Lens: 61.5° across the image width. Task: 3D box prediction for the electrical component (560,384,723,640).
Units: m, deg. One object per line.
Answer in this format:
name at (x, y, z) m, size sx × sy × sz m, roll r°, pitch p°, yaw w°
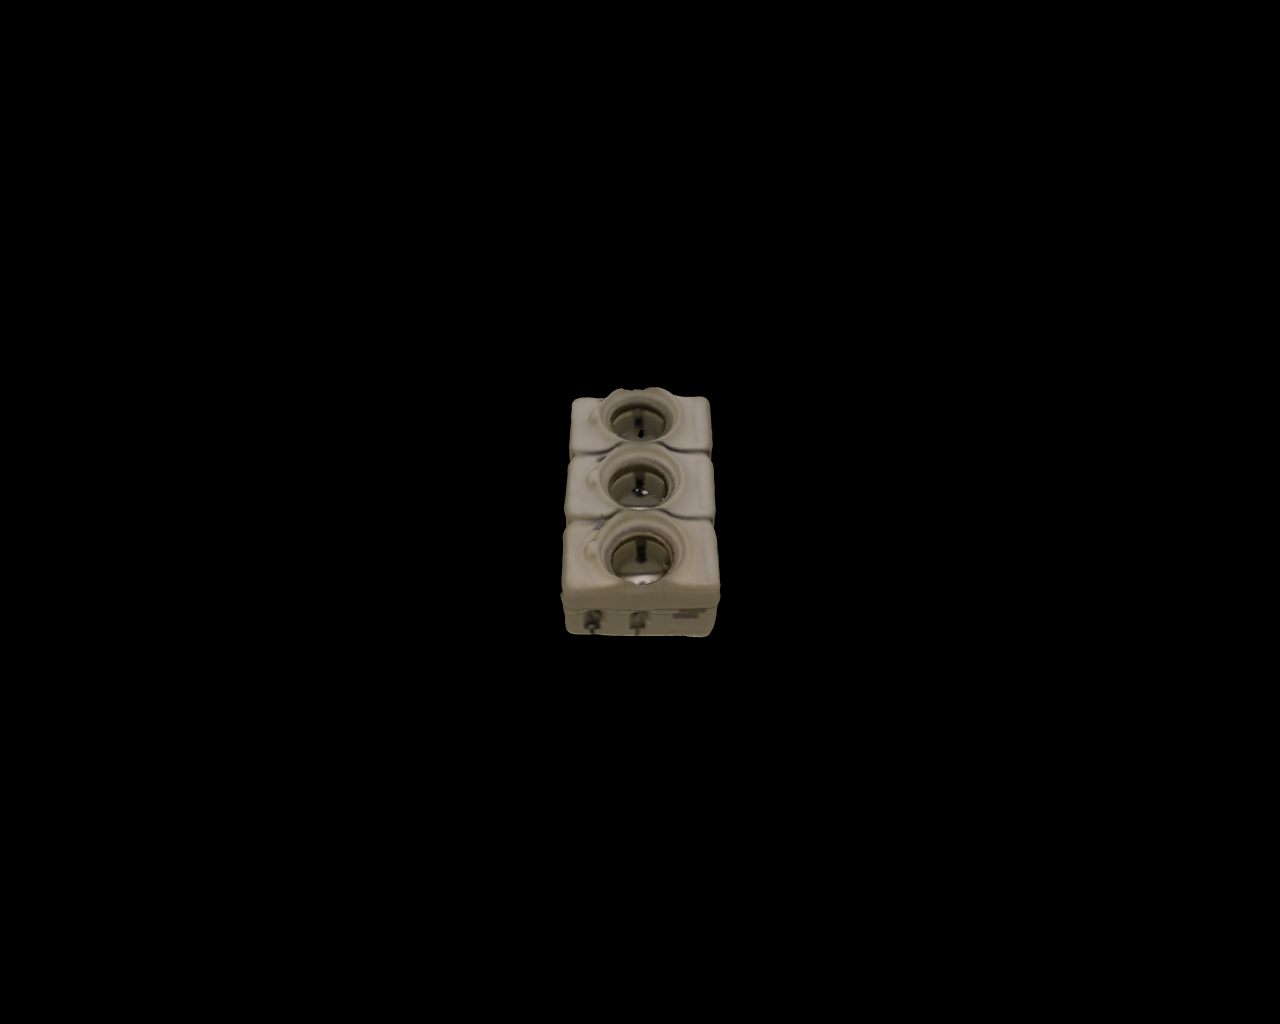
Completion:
electrical component at (0.001, -0.003, 0.650) m, size 0.089 × 0.150 × 0.061 m, roll 0°, pitch -39°, yaw 0°
